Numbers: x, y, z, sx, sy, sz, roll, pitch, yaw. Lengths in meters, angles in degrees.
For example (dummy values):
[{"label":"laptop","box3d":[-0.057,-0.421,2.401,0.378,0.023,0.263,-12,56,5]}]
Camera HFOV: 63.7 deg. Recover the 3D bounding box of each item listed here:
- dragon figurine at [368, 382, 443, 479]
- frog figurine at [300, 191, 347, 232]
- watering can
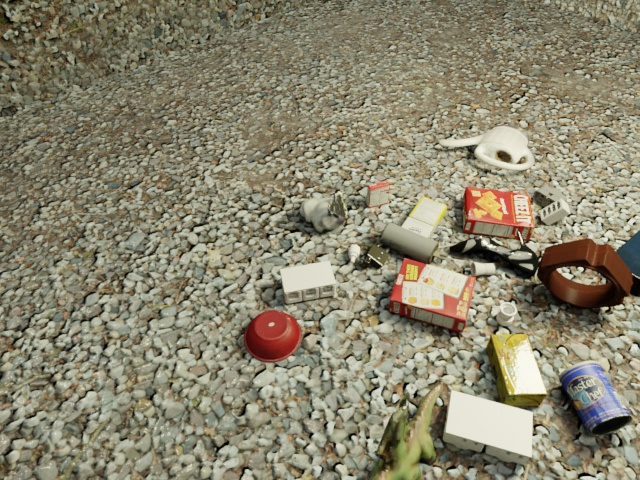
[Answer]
[{"label":"dragon figurine","box3d":[0.188,0.422,1.107,0.123,0.237,0.419,16,50,23]},{"label":"frog figurine","box3d":[0.005,-0.086,1.715,0.158,0.121,0.141,-18,44,36]},{"label":"watering can","box3d":[0.645,-0.363,1.947,0.350,0.101,0.228,25,50,23]}]
